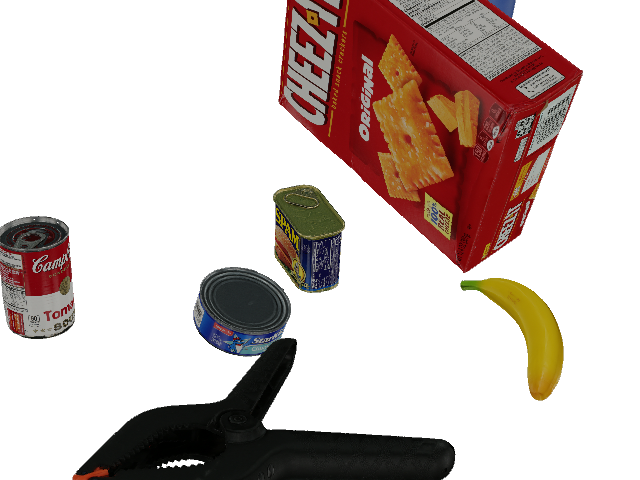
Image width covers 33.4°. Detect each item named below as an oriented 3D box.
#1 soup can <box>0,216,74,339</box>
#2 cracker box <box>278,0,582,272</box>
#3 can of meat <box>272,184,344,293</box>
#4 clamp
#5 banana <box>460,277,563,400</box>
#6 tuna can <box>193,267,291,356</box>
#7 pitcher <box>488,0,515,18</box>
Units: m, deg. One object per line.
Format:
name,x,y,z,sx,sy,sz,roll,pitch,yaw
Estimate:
soup can,-0.277,0.037,1.043,0.068,0.102,0.068,2,28,-1
cracker box,0.063,-0.105,0.752,0.072,0.214,0.164,-32,-28,-28
can of meat,-0.015,-0.001,1.217,0.057,0.084,0.102,-13,39,-21
clamp,-0.050,0.113,0.622,0.209,0.036,0.165,-9,25,-31
banana,0.218,0.095,1.135,0.069,0.037,0.198,-28,36,0
tuna can,-0.072,0.065,0.974,0.086,0.034,0.086,14,37,-11
pitcher,0.109,-0.187,1.055,0.144,0.243,0.149,-36,59,-26
